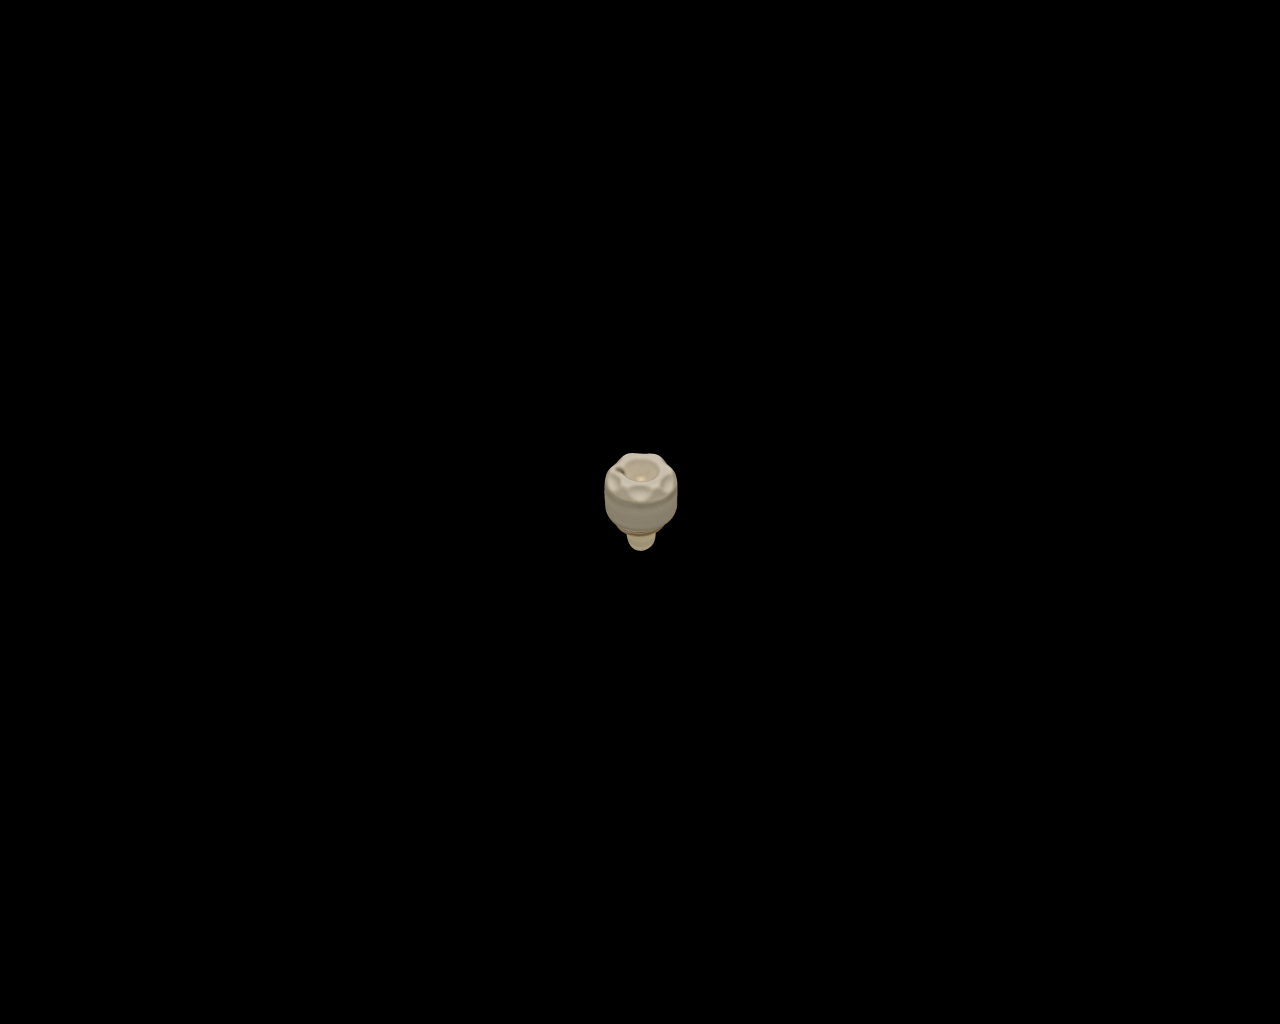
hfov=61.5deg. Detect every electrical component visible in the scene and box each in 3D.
[{"bbox_3d":[0.001,-0.003,0.650,0.043,0.062,0.043,0,40,0],"label":"electrical component"}]
